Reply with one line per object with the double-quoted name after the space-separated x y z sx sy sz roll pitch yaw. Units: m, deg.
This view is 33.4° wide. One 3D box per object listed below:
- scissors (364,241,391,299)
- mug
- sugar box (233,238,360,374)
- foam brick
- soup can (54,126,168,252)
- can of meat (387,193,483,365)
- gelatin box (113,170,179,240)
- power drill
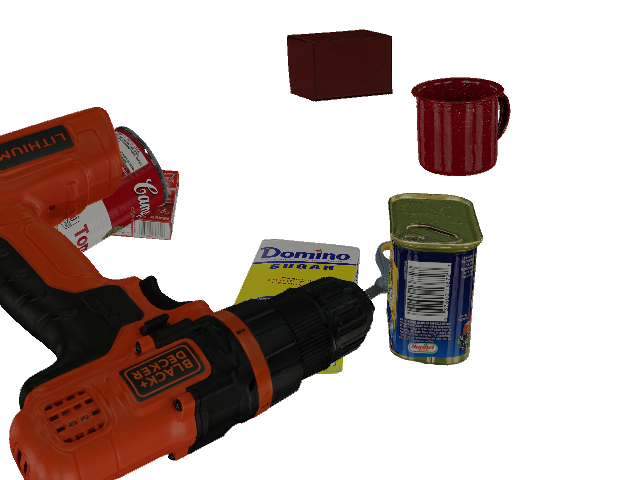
0.068 0.041 1.280 0.201 0.016 0.096 -10 41 -42 "scissors"
0.150 -0.120 1.102 0.117 0.081 0.093 -20 28 -33 "mug"
-0.019 0.050 0.901 0.093 0.048 0.176 5 24 4 "sugar box"
0.017 -0.151 0.919 0.078 0.051 0.053 -9 20 -24 "foam brick"
-0.173 -0.032 0.789 0.102 0.068 0.069 -34 17 -27 "soup can"
0.072 0.024 0.702 0.057 0.084 0.102 2 19 2 "can of meat"
-0.189 -0.039 1.065 0.089 0.073 0.030 5 -43 -4 "gelatin box"
-0.090 0.017 0.518 0.184 0.057 0.188 -23 56 -31 "power drill"
